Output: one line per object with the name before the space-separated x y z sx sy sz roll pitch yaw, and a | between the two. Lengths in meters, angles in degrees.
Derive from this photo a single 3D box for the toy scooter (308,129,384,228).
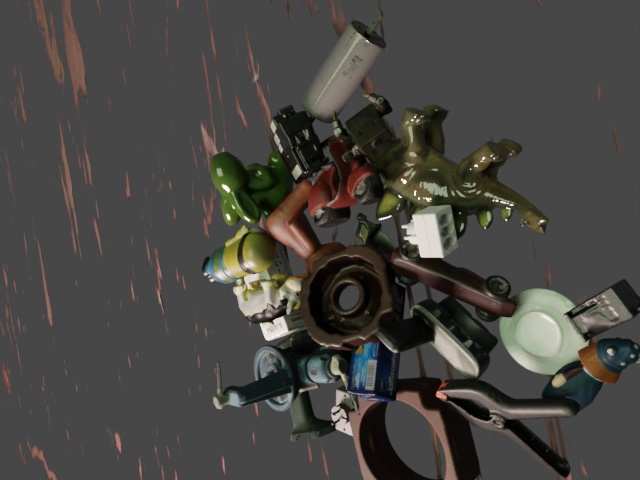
toy scooter | 0.033 -0.104 0.900 0.184 0.075 0.135 -31 72 54

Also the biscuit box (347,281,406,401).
biscuit box | 0.099 0.168 0.913 0.059 0.062 0.202 -12 60 41

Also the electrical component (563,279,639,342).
electrical component | 0.387 0.082 0.695 0.119 0.075 0.048 -47 66 39

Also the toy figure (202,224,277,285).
toy figure | -0.159 0.041 1.061 0.180 0.082 0.089 -26 56 31

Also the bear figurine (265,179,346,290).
bear figurine | -0.005 0.000 1.021 0.196 0.120 0.132 41 79 1

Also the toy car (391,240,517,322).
toy car | 0.205 0.060 0.831 0.202 0.053 0.089 23 148 21

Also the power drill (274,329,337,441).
power drill | -0.032 0.293 1.090 0.232 0.086 0.207 -29 80 39

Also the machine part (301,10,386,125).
machine part | 0.040 -0.294 0.953 0.243 0.079 0.079 -50 64 33

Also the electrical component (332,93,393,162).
electrical component | 0.066 -0.176 0.824 0.102 0.045 0.078 -28 58 19

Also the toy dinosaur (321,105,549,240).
toy dinosaur | 0.154 -0.112 0.861 0.472 0.105 0.198 39 124 41

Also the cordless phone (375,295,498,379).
cordless phone | 0.175 0.160 0.820 0.147 0.184 0.088 46 118 28

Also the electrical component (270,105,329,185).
electrical component | -0.043 -0.181 1.008 0.134 0.058 0.115 64 165 -2

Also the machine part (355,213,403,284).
machine part | 0.113 0.016 0.940 0.139 0.039 0.084 45 157 21

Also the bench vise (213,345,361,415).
bench vise | -0.066 0.246 0.940 0.224 0.240 0.128 -3 95 50

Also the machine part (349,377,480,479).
machine part | 0.159 0.343 0.923 0.202 0.087 0.201 -18 84 40

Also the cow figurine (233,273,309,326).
cow figurine | -0.083 0.115 1.023 0.167 0.068 0.098 -12 92 38

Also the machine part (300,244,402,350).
machine part | 0.050 0.097 0.896 0.179 0.056 0.179 -11 64 24

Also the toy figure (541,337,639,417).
toy figure | 0.368 0.181 0.733 0.154 0.064 0.058 -59 46 31

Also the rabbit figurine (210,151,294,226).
rabbit figurine | -0.149 -0.106 1.062 0.121 0.170 0.159 -6 73 44
